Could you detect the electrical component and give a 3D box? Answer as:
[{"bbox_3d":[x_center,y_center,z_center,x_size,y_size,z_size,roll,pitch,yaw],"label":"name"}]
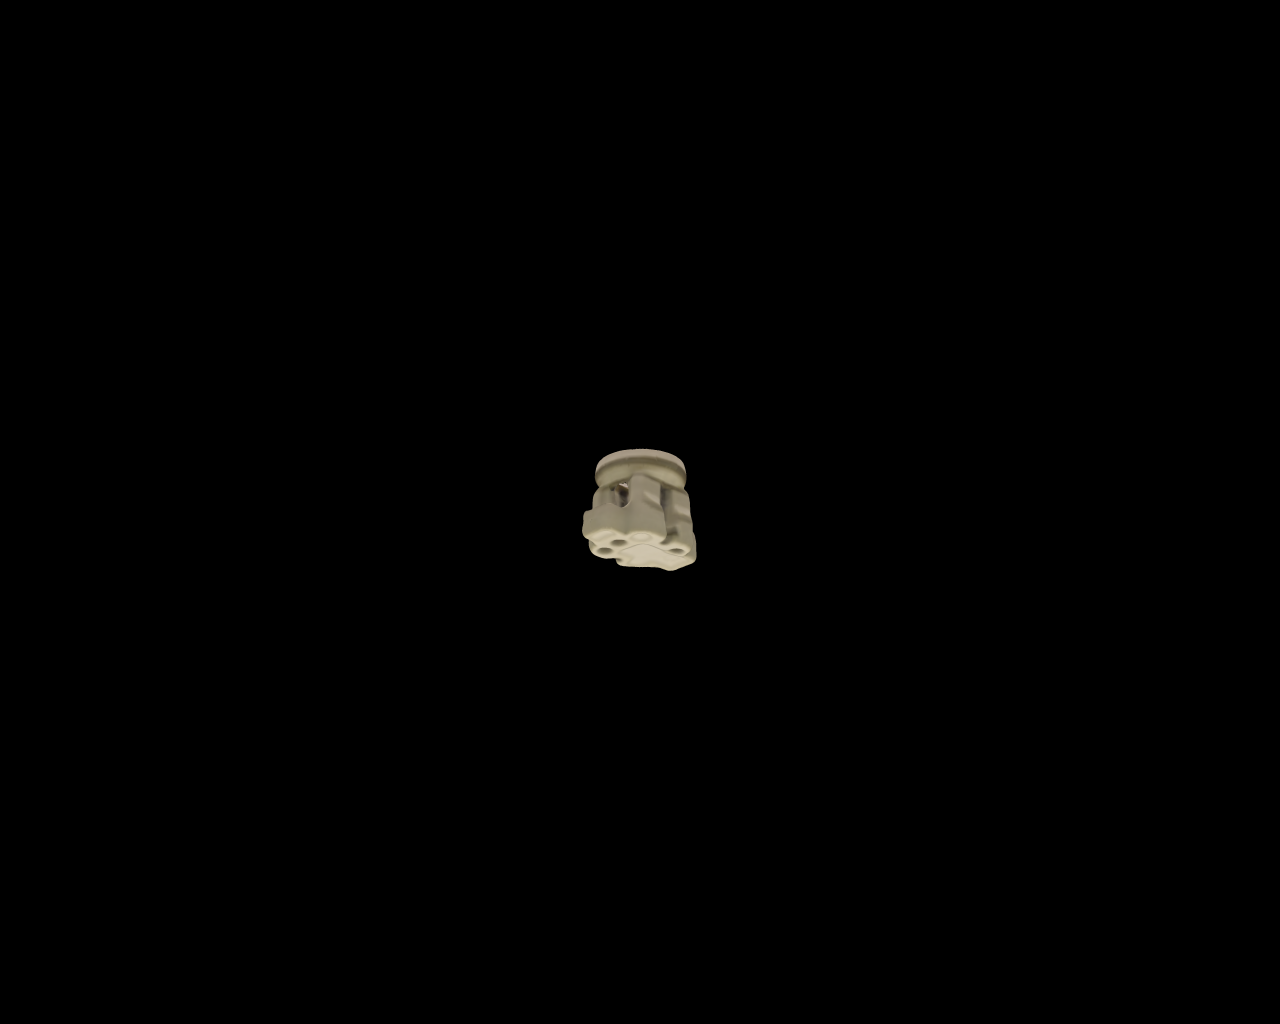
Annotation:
[{"bbox_3d":[0.001,-0.003,0.650,0.058,0.057,0.078,-22,-31,40],"label":"electrical component"}]
